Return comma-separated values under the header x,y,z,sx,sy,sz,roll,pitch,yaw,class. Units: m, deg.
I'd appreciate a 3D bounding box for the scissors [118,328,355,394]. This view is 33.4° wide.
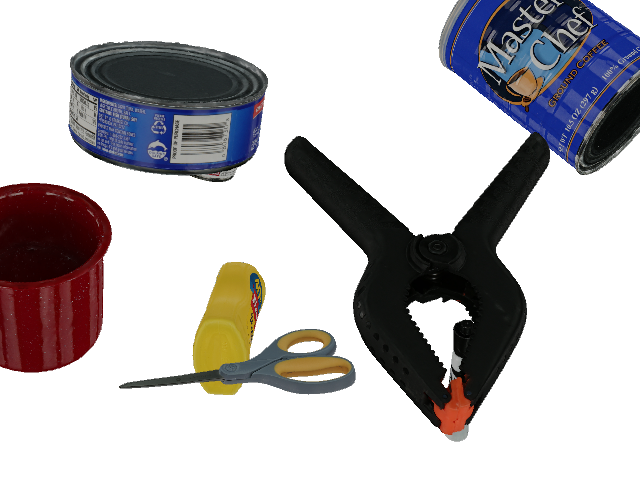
x,y,z,sx,sy,sz,roll,pitch,yaw,class
-0.069,0.107,0.945,0.202,0.016,0.096,2,27,4,scissors

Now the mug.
x,y,z,sx,sy,sz,roll,pitch,yaw,class
-0.180,0.031,0.637,0.093,0.081,0.117,29,45,21,mug

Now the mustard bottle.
x,y,z,sx,sy,sz,roll,pitch,yaw,class
-0.095,0.079,1.172,0.058,0.096,0.191,2,28,4,mustard bottle

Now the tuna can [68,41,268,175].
x,y,z,sx,sy,sz,roll,pitch,yaw,class
-0.067,-0.060,0.471,0.086,0.034,0.086,7,25,-4,tuna can

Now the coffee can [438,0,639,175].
x,y,z,sx,sy,sz,roll,pitch,yaw,class
0.172,-0.131,0.788,0.140,0.103,0.102,44,21,24,coffee can

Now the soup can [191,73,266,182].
x,y,z,sx,sy,sz,roll,pitch,yaw,class
-0.097,-0.114,0.991,0.068,0.102,0.068,17,26,-9,soup can

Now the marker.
x,y,z,sx,sy,sz,roll,pitch,yaw,class
0.105,0.104,0.791,0.020,0.121,0.020,-1,41,0,marker

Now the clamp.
x,y,z,sx,sy,sz,roll,pitch,yaw,class
0.054,0.011,0.610,0.164,0.210,0.036,3,-40,3,clamp
